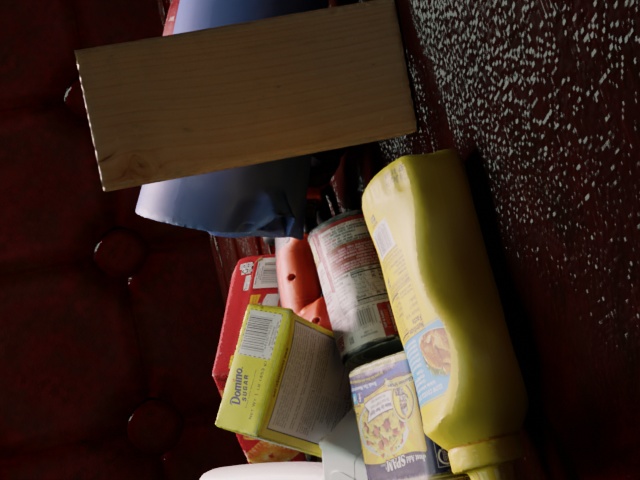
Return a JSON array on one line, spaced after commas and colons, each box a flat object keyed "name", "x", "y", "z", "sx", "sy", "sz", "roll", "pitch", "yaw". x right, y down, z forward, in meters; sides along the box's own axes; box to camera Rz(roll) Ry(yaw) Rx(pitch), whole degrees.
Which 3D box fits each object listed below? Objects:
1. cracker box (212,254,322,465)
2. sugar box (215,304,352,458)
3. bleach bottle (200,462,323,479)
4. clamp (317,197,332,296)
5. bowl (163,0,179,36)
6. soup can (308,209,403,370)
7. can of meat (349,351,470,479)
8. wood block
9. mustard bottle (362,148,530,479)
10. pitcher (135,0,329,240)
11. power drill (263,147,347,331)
[{"name": "cracker box", "x": -0.043, "y": 0.146, "z": 1.096, "sx": 0.164, "sy": 0.072, "sz": 0.213, "roll": -82, "pitch": -16, "yaw": -47}, {"name": "sugar box", "x": -0.003, "y": 0.116, "z": 0.813, "sx": 0.176, "sy": 0.048, "sz": 0.093, "roll": 34, "pitch": -112, "yaw": -55}, {"name": "bleach bottle", "x": -0.015, "y": 0.246, "z": 0.932, "sx": 0.251, "sy": 0.067, "sz": 0.102, "roll": -15, "pitch": 79, "yaw": 51}, {"name": "clamp", "x": 0.003, "y": 0.000, "z": 1.033, "sx": 0.165, "sy": 0.036, "sz": 0.210, "roll": 94, "pitch": 161, "yaw": -46}, {"name": "bowl", "x": -0.121, "y": -0.195, "z": 1.052, "sx": 0.162, "sy": 0.055, "sz": 0.162, "roll": -172, "pitch": 94, "yaw": -89}, {"name": "soup can", "x": 0.036, "y": 0.036, "z": 0.783, "sx": 0.068, "sy": 0.068, "sz": 0.102, "roll": 101, "pitch": 156, "yaw": -67}, {"name": "can of meat", "x": 0.064, "y": 0.116, "z": 0.684, "sx": 0.102, "sy": 0.057, "sz": 0.084, "roll": -31, "pitch": 67, "yaw": 58}, {"name": "wood block", "x": -0.050, "y": -0.095, "z": 0.716, "sx": 0.090, "sy": 0.206, "sz": 0.091, "roll": -163, "pitch": 61, "yaw": -80}, {"name": "mustard bottle", "x": 0.074, "y": 0.052, "z": 0.599, "sx": 0.096, "sy": 0.058, "sz": 0.191, "roll": 121, "pitch": 138, "yaw": -68}, {"name": "pitcher", "x": -0.067, "y": -0.125, "z": 0.836, "sx": 0.145, "sy": 0.149, "sz": 0.243, "roll": -23, "pitch": -57, "yaw": -82}, {"name": "power drill", "x": -0.006, "y": 0.001, "z": 0.905, "sx": 0.185, "sy": 0.057, "sz": 0.187, "roll": 127, "pitch": 140, "yaw": -55}]
